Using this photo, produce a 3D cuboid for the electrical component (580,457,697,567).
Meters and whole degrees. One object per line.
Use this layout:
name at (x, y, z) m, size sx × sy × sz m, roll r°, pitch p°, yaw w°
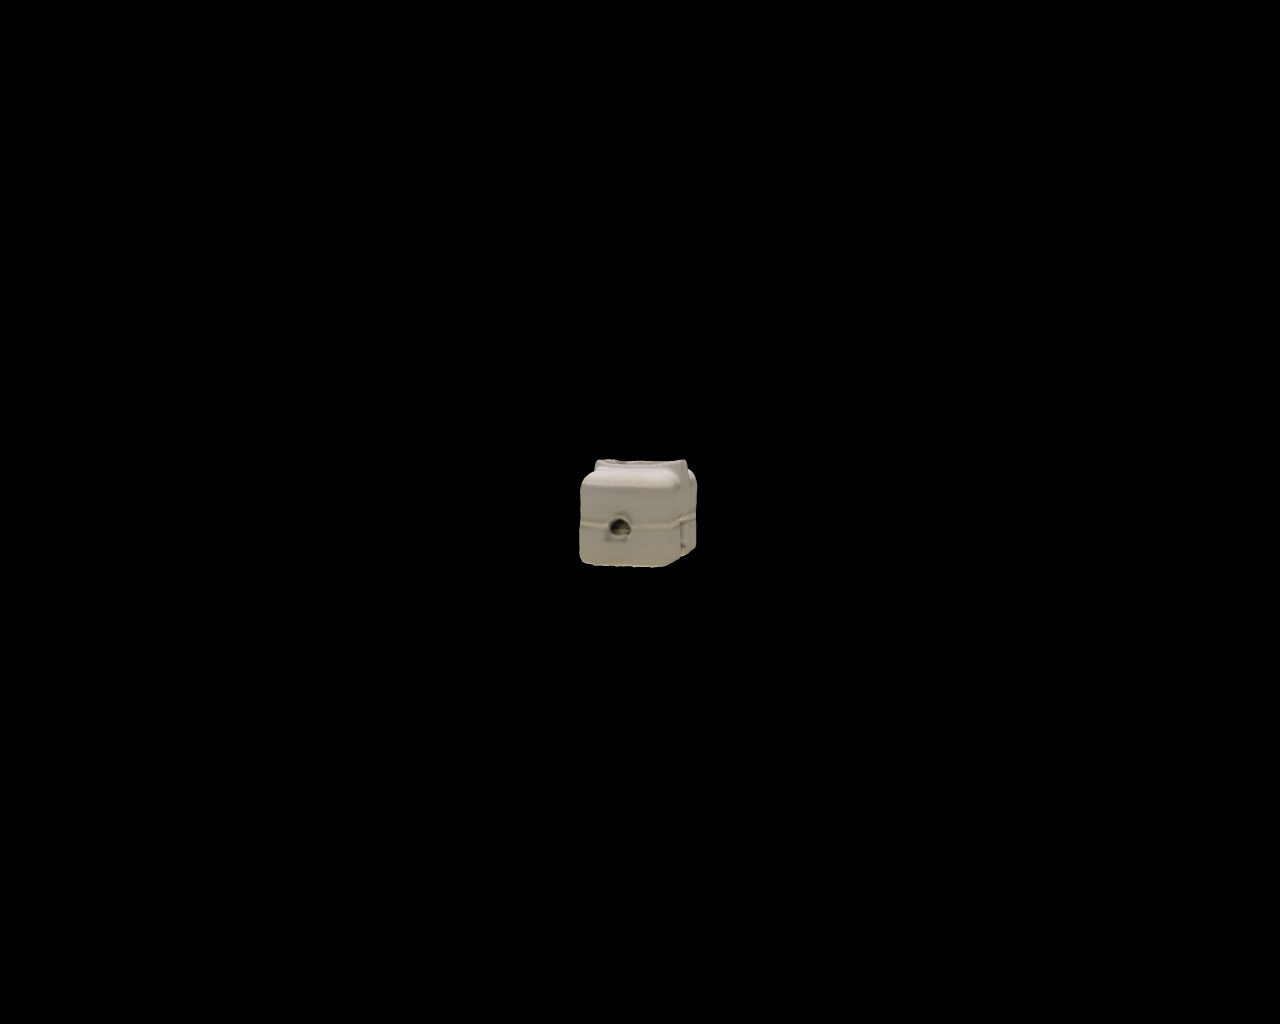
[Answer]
electrical component at (0.001, -0.003, 0.650) m, size 0.054 × 0.059 × 0.095 m, roll 1°, pitch 5°, yaw 15°
